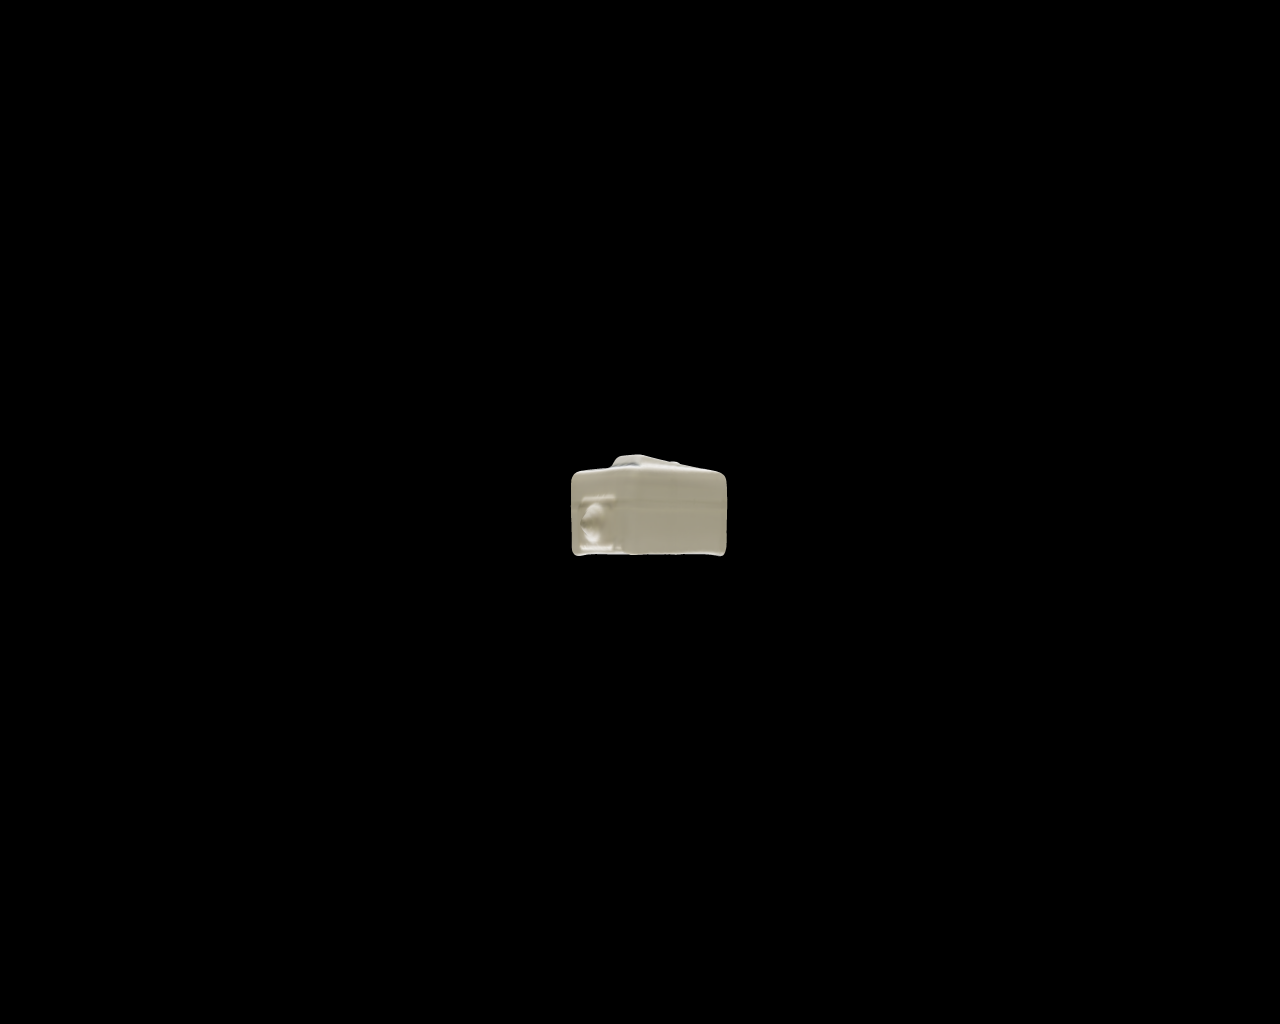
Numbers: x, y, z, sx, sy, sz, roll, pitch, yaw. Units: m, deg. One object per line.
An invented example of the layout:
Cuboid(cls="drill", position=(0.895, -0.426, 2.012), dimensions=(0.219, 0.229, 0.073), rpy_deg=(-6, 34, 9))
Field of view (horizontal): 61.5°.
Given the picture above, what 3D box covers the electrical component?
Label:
Cuboid(cls="electrical component", position=(0.001, -0.003, 0.650), dimensions=(0.096, 0.061, 0.061), rpy_deg=(2, -3, -40))
